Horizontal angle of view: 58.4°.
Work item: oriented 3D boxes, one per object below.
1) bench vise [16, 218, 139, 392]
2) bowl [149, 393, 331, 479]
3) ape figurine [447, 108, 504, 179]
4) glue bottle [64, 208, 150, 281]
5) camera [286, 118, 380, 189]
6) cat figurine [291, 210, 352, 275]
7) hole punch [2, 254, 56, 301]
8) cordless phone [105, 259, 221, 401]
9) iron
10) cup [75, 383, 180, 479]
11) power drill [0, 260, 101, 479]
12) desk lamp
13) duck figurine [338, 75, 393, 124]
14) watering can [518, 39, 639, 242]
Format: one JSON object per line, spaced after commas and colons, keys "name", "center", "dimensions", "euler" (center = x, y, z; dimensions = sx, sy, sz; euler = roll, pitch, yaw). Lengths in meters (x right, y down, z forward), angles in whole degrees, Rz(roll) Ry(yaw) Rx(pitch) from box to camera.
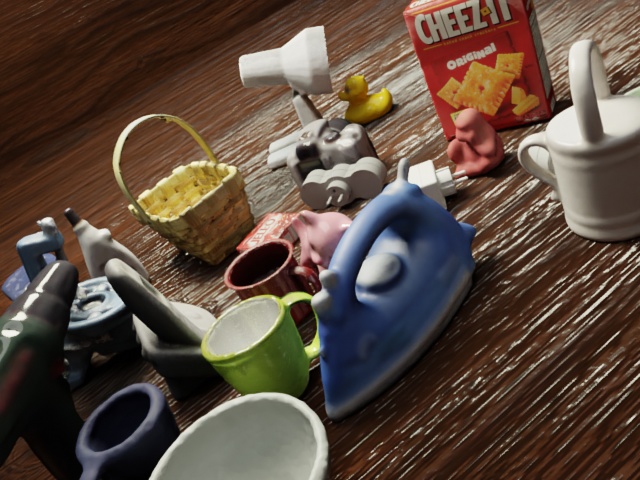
{"name": "bench vise", "center": [-0.341, 0.091, 0.746], "dimensions": [0.208, 0.220, 0.121], "euler": [-37, 30, -16]}
{"name": "bowl", "center": [-0.058, 0.212, 0.466], "dimensions": [0.167, 0.075, 0.167], "euler": [-20, 30, 13]}
{"name": "ape figurine", "center": [0.209, -0.135, 0.778], "dimensions": [0.076, 0.092, 0.077], "euler": [-31, 29, -5]}
{"name": "glue bottle", "center": [-0.350, 0.019, 0.916], "dimensions": [0.078, 0.173, 0.037], "euler": [-37, 31, -16]}
{"name": "camera", "center": [0.027, -0.161, 0.963], "dimensions": [0.142, 0.101, 0.137], "euler": [-8, 35, 31]}
{"name": "cat figurine", "center": [0.006, 0.003, 0.701], "dimensions": [0.067, 0.118, 0.127], "euler": [-39, 31, -19]}
{"name": "hole punch", "center": [-0.479, 0.085, 1.003], "dimensions": [0.100, 0.091, 0.109], "euler": [9, 45, 47]}
{"name": "cordless phone", "center": [-0.188, 0.080, 0.671], "dimensions": [0.094, 0.185, 0.147], "euler": [-37, 30, -16]}
{"name": "iron", "center": [0.056, 0.039, 0.578], "dimensions": [0.118, 0.142, 0.259], "euler": [3, 41, 42]}
{"name": "cup", "center": [-0.172, 0.210, 0.544], "dimensions": [0.091, 0.095, 0.118], "euler": [-13, 32, 24]}
{"name": "power drill", "center": [-0.263, 0.163, 0.578], "dimensions": [0.075, 0.209, 0.229], "euler": [-14, 32, 23]}
{"name": "desk lamp", "center": [-0.047, -0.273, 1.087], "dimensions": [0.203, 0.214, 0.118], "euler": [-22, 30, 11]}
{"name": "duck figurine", "center": [0.085, -0.281, 1.121], "dimensions": [0.104, 0.086, 0.077], "euler": [-15, 32, 22]}
{"name": "watering can", "center": [0.284, -0.105, 0.562], "dimensions": [0.172, 0.194, 0.101], "euler": [-17, 31, 18]}
